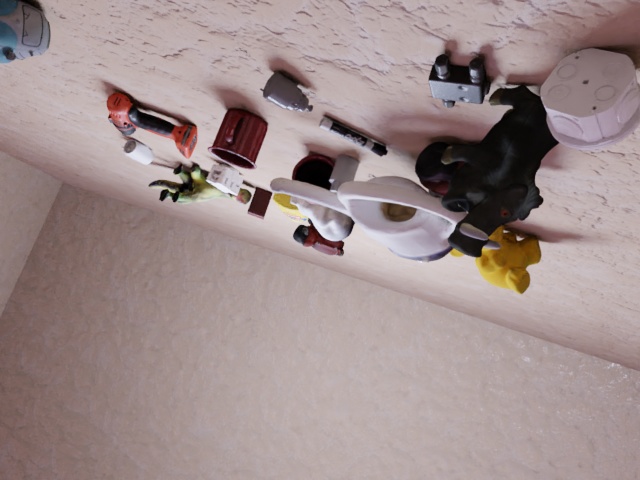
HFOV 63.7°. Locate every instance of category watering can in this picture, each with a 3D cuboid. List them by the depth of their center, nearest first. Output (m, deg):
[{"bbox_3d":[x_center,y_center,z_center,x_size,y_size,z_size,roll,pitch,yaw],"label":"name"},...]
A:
[{"bbox_3d":[0.096,-0.049,0.879,0.349,0.105,0.221,12,167,36],"label":"watering can"}]

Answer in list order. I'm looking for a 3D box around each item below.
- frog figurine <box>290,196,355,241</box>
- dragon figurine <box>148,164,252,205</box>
[{"bbox_3d":[0.004,-0.063,1.245,0.159,0.121,0.139,9,-169,-10],"label":"frog figurine"},{"bbox_3d":[-0.350,-0.145,1.588,0.241,0.122,0.411,16,177,-38],"label":"dragon figurine"}]
